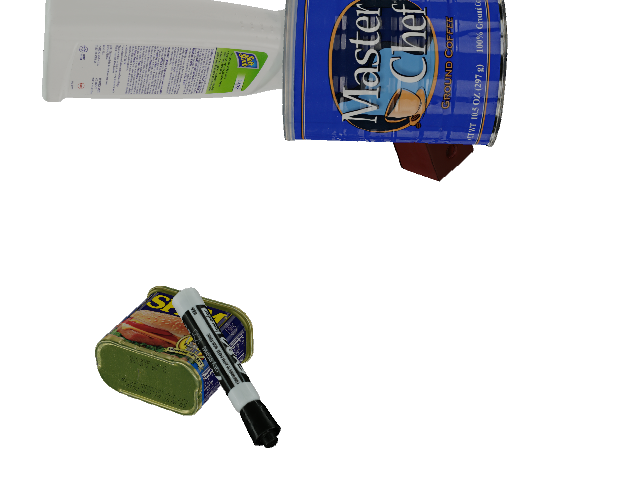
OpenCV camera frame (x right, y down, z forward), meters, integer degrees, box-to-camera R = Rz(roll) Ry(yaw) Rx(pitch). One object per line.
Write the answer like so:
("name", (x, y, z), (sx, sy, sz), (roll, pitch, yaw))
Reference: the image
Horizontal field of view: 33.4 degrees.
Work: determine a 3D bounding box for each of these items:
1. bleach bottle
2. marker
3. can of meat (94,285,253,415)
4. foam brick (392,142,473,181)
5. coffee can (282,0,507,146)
("bleach bottle", (-0.099, -0.154, 0.879), (0.250, 0.068, 0.103), (3, -29, -15))
("marker", (-0.059, 0.080, 0.673), (0.020, 0.121, 0.020), (-26, -31, -17))
("can of meat", (-0.118, 0.088, 0.862), (0.102, 0.057, 0.083), (14, 33, 21))
("foam brick", (0.097, -0.104, 0.979), (0.053, 0.078, 0.051), (-41, 38, -21))
("coffee can", (0.047, -0.116, 0.716), (0.140, 0.103, 0.103), (2, 0, 1))
